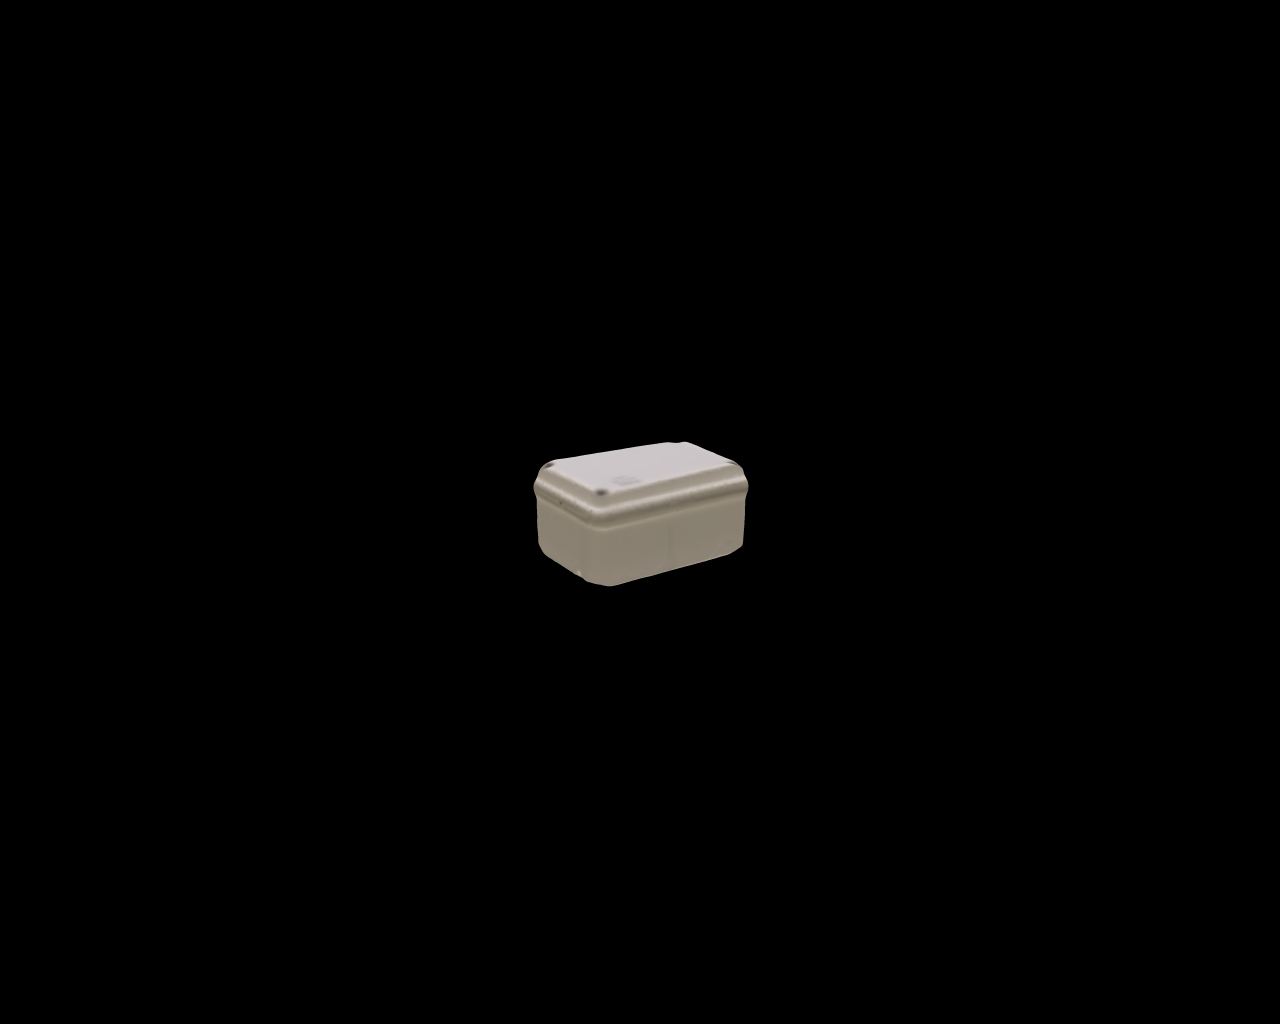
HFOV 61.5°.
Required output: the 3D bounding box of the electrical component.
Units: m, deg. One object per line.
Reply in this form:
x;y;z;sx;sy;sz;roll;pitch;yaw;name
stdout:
0.001;-0.003;0.650;0.113;0.057;0.078;-12;23;-31;electrical component
